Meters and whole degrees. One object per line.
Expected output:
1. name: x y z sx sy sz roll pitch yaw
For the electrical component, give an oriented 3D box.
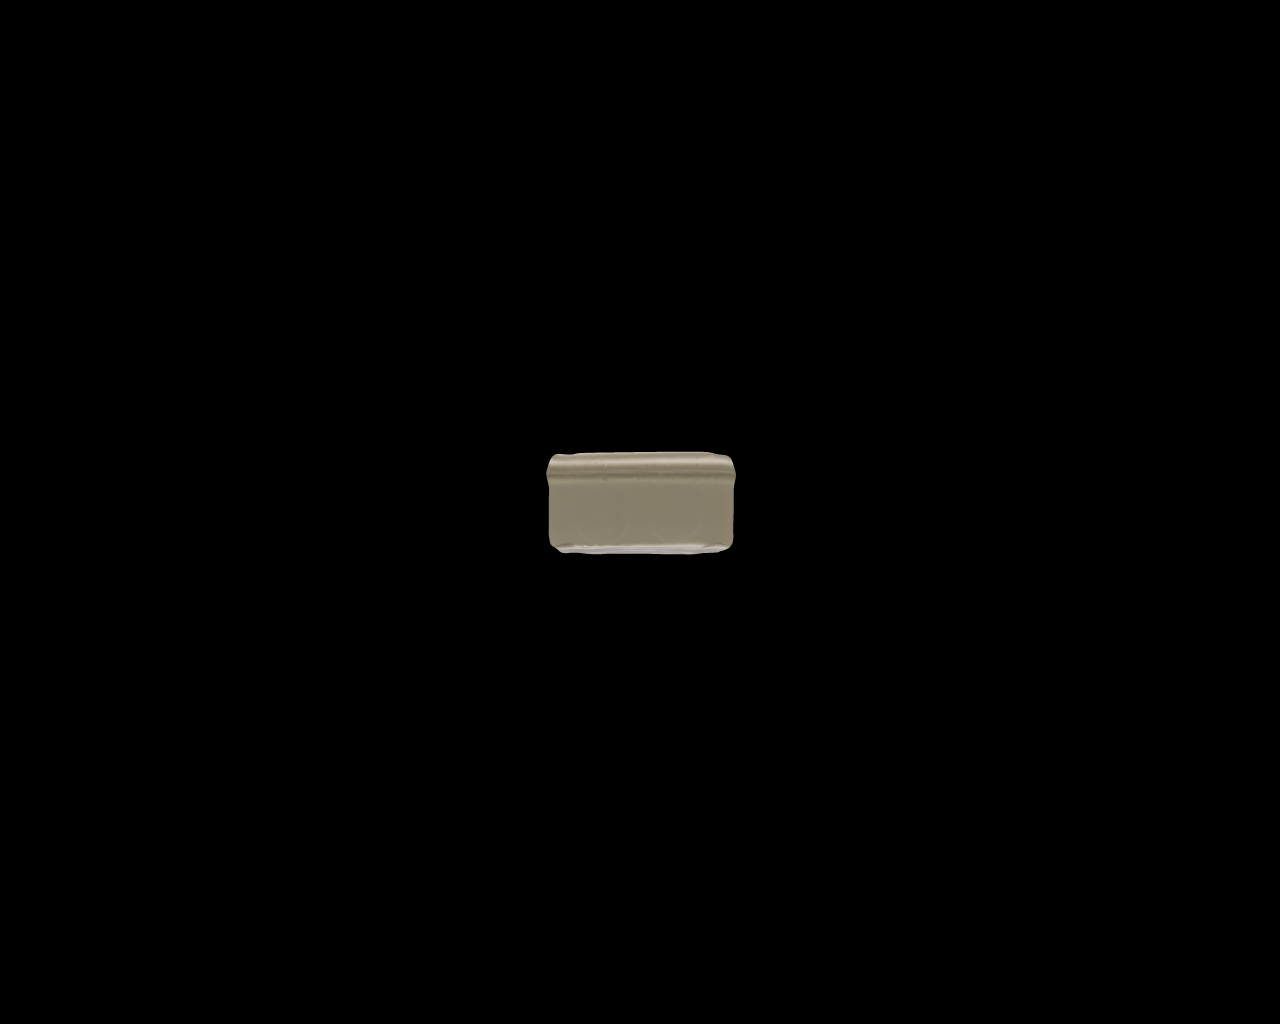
1. electrical component: 0.001 -0.003 0.650 0.109 0.056 0.108 0 -4 0
